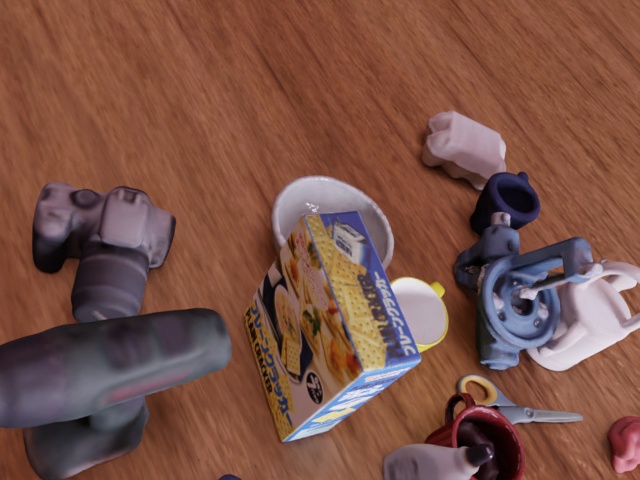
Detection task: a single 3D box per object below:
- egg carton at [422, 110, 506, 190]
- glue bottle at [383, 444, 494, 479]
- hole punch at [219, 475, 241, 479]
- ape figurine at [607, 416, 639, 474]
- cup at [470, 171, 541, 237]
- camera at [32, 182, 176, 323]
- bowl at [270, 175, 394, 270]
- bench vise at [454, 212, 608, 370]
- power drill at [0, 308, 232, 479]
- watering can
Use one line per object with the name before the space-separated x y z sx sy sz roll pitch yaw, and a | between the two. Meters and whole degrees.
egg carton | 0.244 -0.152 0.968 0.150 0.069 0.107 22 51 -11
glue bottle | 0.119 0.234 0.571 0.037 0.173 0.078 9 54 -20
hole punch | -0.075 0.278 0.500 0.108 0.091 0.101 37 50 2
ape figurine | 0.434 0.265 0.756 0.078 0.092 0.076 26 50 -7
cup | 0.284 -0.053 0.902 0.091 0.095 0.118 36 50 1
camera | -0.230 0.015 0.600 0.143 0.100 0.137 12 53 -18
bowl | 0.007 0.003 0.741 0.168 0.074 0.167 13 53 -18
bench vise | 0.256 0.038 0.743 0.122 0.219 0.207 -3 59 -28
power drill | -0.192 0.129 0.469 0.230 0.208 0.075 -15 65 -33
watering can | 0.372 0.091 0.780 0.101 0.194 0.173 32 50 -2
